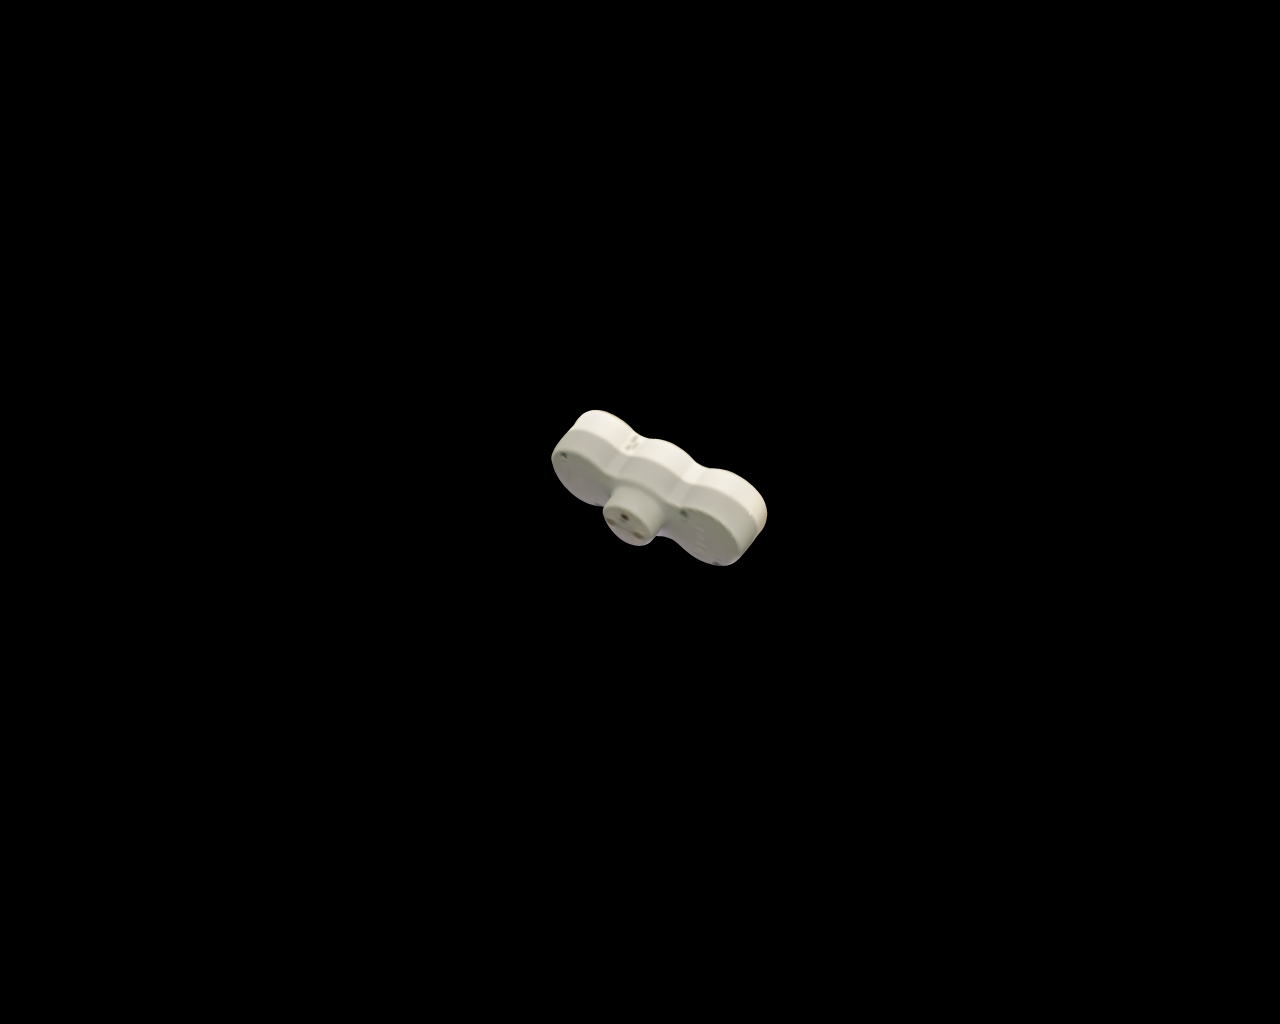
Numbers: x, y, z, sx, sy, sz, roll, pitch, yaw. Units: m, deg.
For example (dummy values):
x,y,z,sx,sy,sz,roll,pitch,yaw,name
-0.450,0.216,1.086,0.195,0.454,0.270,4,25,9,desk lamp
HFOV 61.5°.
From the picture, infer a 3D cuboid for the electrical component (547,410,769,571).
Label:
x,y,z,sx,sy,sz,roll,pitch,yaw,name
0.001,-0.003,0.650,0.138,0.074,0.052,27,-33,19,electrical component
